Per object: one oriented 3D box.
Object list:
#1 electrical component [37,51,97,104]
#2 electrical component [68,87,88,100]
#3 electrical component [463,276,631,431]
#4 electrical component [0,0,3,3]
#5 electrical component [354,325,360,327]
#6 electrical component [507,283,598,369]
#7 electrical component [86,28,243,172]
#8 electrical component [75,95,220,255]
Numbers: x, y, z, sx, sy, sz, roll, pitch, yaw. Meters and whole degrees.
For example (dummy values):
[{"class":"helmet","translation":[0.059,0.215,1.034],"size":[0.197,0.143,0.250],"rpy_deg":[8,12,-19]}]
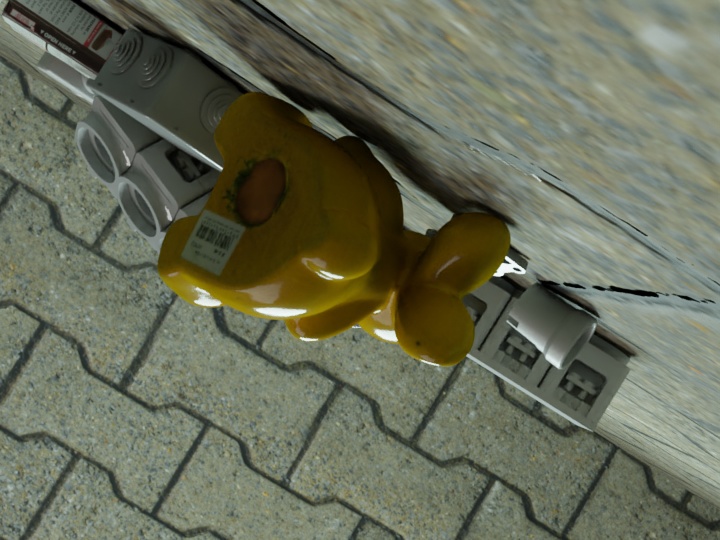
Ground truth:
[{"class":"electrical component","translation":[-0.213,-0.162,0.891],"size":[0.083,0.047,0.076],"rpy_deg":[34,177,-32]},{"class":"electrical component","translation":[-0.233,-0.174,0.965],"size":[0.048,0.048,0.062],"rpy_deg":[32,-175,8]},{"class":"electrical component","translation":[0.122,0.054,0.817],"size":[0.150,0.061,0.089],"rpy_deg":[32,178,5]},{"class":"electrical component","translation":[-0.248,-0.192,0.660],"size":[0.089,0.050,0.056],"rpy_deg":[30,177,46]},{"class":"electrical component","translation":[0.000,0.000,0.927],"size":[0.099,0.099,0.064],"rpy_deg":[32,-176,11]},{"class":"electrical component","translation":[0.124,0.035,0.698],"size":[0.046,0.040,0.040],"rpy_deg":[38,180,22]},{"class":"electrical component","translation":[-0.114,-0.108,0.693],"size":[0.100,0.048,0.100],"rpy_deg":[30,177,46]},{"class":"electrical component","translation":[-0.139,-0.059,0.790],"size":[0.150,0.062,0.089],"rpy_deg":[53,151,4]}]
